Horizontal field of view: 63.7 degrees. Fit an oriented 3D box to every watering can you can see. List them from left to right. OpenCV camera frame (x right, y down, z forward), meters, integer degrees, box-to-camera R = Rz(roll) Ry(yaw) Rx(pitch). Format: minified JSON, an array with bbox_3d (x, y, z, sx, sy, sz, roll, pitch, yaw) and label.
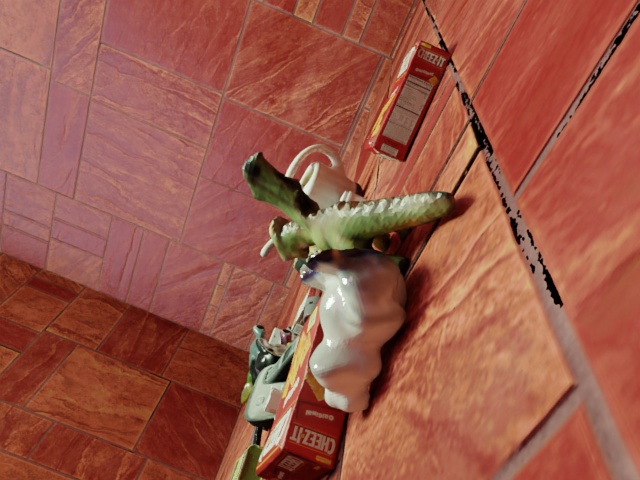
[{"bbox_3d":[-0.013,-0.082,1.373,0.103,0.223,0.351,-7,59,66],"label":"watering can"}]

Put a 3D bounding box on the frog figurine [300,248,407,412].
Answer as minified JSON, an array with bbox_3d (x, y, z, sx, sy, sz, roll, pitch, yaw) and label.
[{"bbox_3d":[0.042,0.094,0.548,0.135,0.123,0.161,-38,64,54],"label":"frog figurine"}]

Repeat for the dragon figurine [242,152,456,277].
[{"bbox_3d":[0.002,-0.034,0.670,0.124,0.243,0.403,-63,-1,-21],"label":"dragon figurine"}]
